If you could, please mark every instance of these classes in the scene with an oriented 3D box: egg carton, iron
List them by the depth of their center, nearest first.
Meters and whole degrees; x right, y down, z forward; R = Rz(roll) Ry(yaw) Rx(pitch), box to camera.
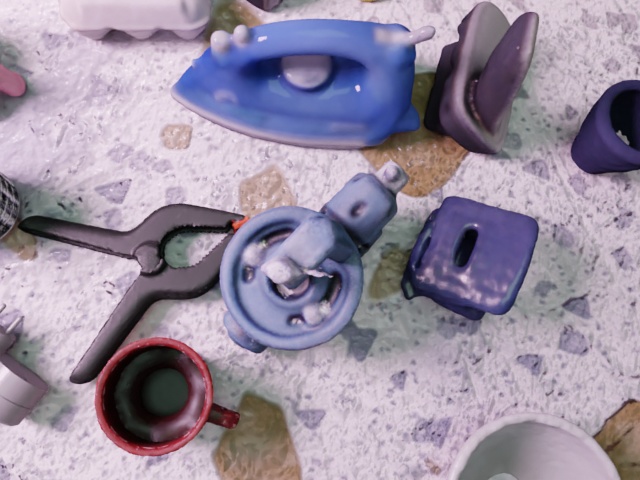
[{"bbox_3d":[-0.020,-0.167,0.551,0.258,0.141,0.118,-1,77,-7],"label":"iron"},{"bbox_3d":[-0.188,-0.260,0.588,0.150,0.069,0.107,-4,77,-8],"label":"egg carton"}]

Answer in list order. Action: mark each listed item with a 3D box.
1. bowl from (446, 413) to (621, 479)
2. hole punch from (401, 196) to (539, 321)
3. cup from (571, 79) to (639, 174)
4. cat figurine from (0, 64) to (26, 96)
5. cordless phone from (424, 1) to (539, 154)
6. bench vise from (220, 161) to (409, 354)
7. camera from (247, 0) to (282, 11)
[{"bbox_3d":[0.181,0.239,0.516,0.167,0.074,0.167,2,77,-7],"label":"bowl"},{"bbox_3d":[0.142,0.017,0.555,0.101,0.091,0.109,25,75,-1],"label":"hole punch"},{"bbox_3d":[0.323,-0.103,0.604,0.118,0.095,0.092,22,75,-1],"label":"cup"},{"bbox_3d":[-0.353,-0.185,0.524,0.128,0.117,0.067,38,75,3],"label":"cat figurine"},{"bbox_3d":[0.177,-0.179,0.557,0.094,0.185,0.148,13,75,-4],"label":"cordless phone"},{"bbox_3d":[-0.006,-0.004,0.474,0.121,0.219,0.207,26,75,0],"label":"bench vise"},{"bbox_3d":[-0.070,-0.348,0.608,0.137,0.100,0.143,30,75,1],"label":"camera"}]
